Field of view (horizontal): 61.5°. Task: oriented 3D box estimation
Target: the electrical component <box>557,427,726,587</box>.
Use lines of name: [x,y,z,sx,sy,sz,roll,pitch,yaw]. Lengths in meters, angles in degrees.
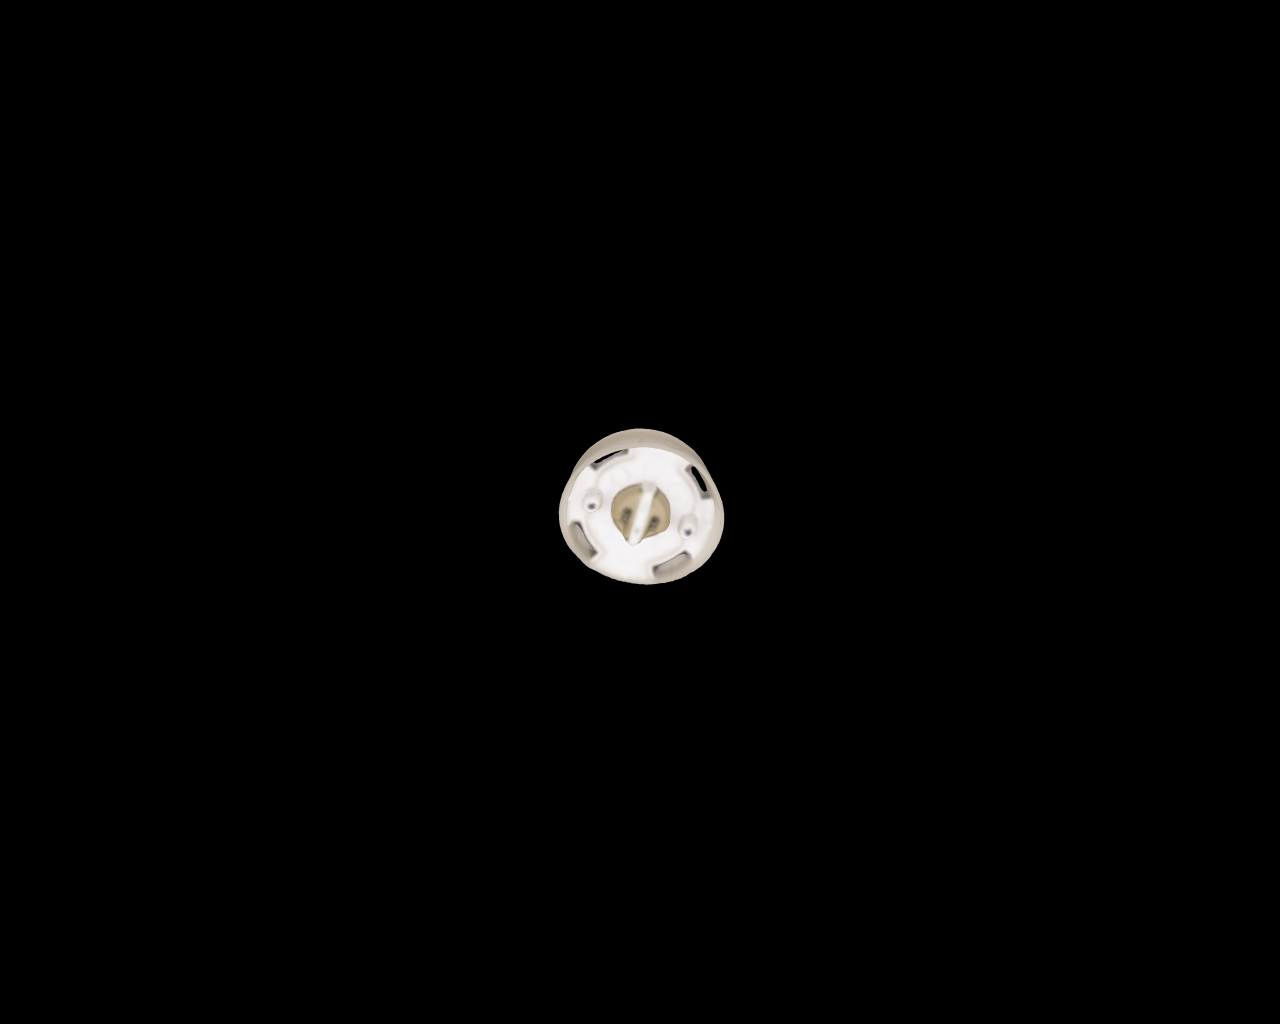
electrical component: [0.001,-0.003,0.650,0.099,0.099,0.064,0,21,0]
